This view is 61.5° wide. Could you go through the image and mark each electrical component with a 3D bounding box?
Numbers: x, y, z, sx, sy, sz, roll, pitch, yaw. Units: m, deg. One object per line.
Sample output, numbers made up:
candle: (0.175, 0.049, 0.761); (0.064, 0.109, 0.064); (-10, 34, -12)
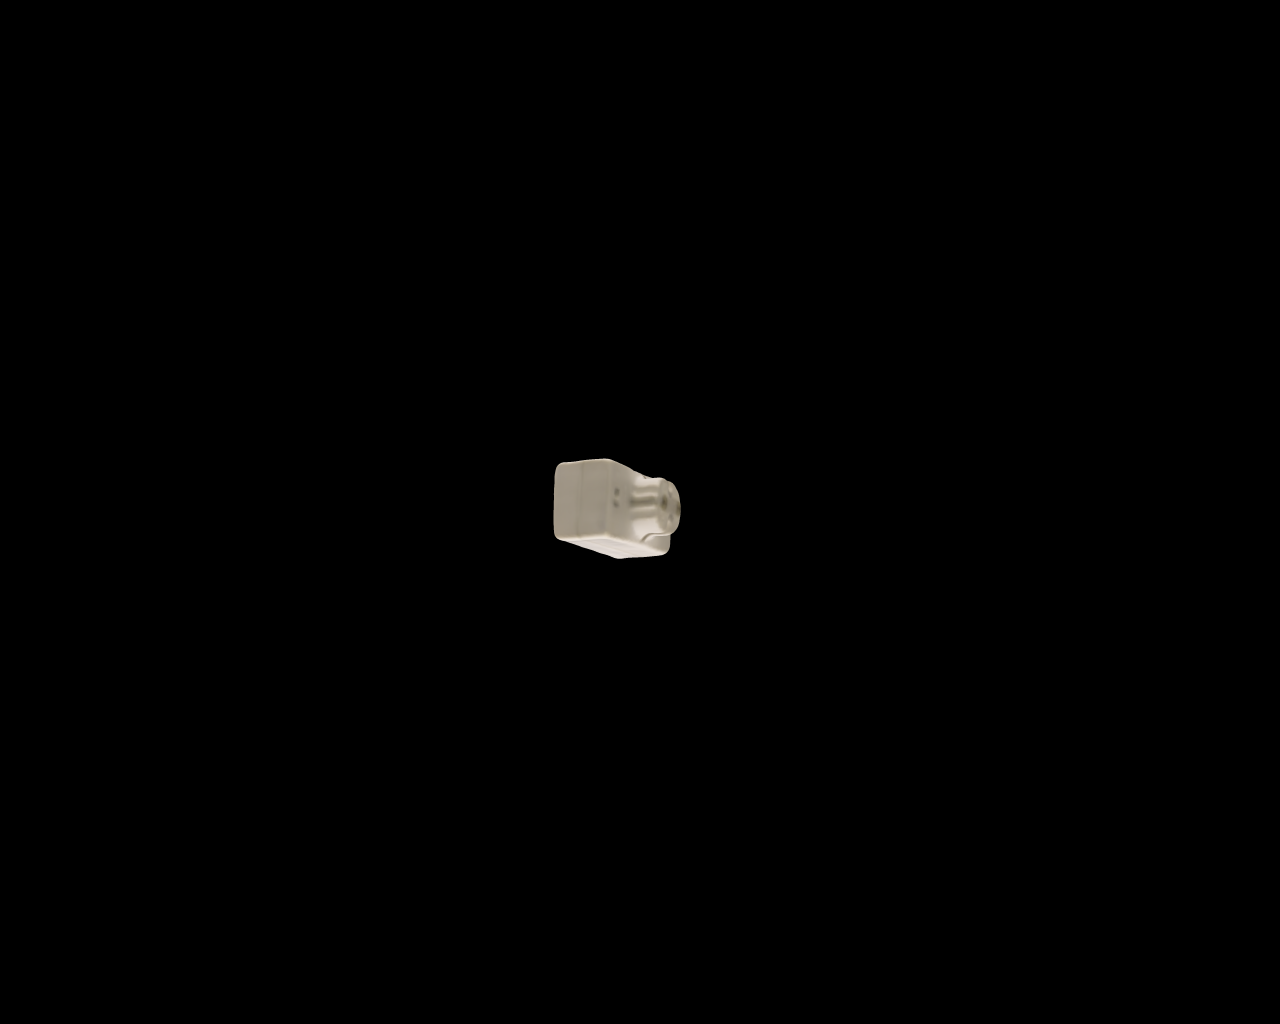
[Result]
electrical component: (0.001, -0.003, 0.650); (0.076, 0.047, 0.083); (-6, -13, 27)
